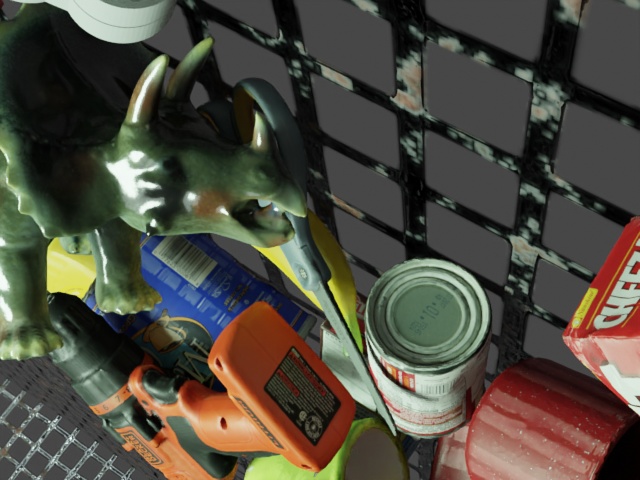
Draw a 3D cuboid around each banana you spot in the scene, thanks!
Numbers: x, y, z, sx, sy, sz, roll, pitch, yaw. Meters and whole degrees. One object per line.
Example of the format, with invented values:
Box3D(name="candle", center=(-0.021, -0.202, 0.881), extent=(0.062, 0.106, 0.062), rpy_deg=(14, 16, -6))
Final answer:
Box3D(name="banana", center=(-0.044, -0.005, 0.629), extent=(0.037, 0.070, 0.198), rpy_deg=(-3, -153, -47))

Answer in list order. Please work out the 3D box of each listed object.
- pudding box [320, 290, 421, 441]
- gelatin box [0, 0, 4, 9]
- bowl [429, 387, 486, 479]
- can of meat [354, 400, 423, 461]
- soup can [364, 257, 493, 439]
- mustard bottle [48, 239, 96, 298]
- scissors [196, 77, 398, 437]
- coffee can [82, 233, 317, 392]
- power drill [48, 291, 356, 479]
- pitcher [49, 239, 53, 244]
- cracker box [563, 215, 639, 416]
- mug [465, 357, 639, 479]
Box3D(name="pudding box", center=(0.045, 0.085, 0.710), extent=(0.090, 0.039, 0.113), rpy_deg=(32, 158, 12))
Box3D(name="gelatin box", center=(-0.233, -0.170, 0.623), extent=(0.089, 0.030, 0.073), rpy_deg=(35, 161, 6))
Box3D(name="bowl", center=(0.107, 0.170, 0.666), extent=(0.055, 0.162, 0.162), rpy_deg=(11, 159, -3))
Box3D(name="can of meat", center=(0.022, 0.153, 0.829), extent=(0.102, 0.084, 0.057), rpy_deg=(32, 160, 12))
Box3D(name="soup can", center=(0.060, 0.062, 0.591), extent=(0.069, 0.068, 0.102), rpy_deg=(30, 158, 20))
Box3D(name="mustard bottle", center=(-0.129, 0.052, 0.871), extent=(0.191, 0.058, 0.096), rpy_deg=(25, 154, 2))
Box3D(name="scissors", center=(-0.004, 0.001, 0.540), extent=(0.202, 0.016, 0.096), rpy_deg=(55, 152, 15))
Box3D(name="coffee can", center=(-0.088, 0.056, 0.771), extent=(0.140, 0.102, 0.103), rpy_deg=(37, 160, 0))
Box3D(name="power drill", center=(-0.082, 0.091, 0.673), extent=(0.188, 0.057, 0.184), rpy_deg=(-17, 122, 49))
Box3D(name="pitcher", center=(-0.341, -0.048, 0.933), extent=(0.243, 0.144, 0.149), rpy_deg=(16, 119, 51))
Box3D(name="cracker box", center=(0.206, 0.059, 0.338), extent=(0.164, 0.072, 0.214), rpy_deg=(43, 160, -15))
Box3D(name="mug", center=(0.127, 0.123, 0.557), extent=(0.093, 0.117, 0.082), rpy_deg=(8, -169, -44))
